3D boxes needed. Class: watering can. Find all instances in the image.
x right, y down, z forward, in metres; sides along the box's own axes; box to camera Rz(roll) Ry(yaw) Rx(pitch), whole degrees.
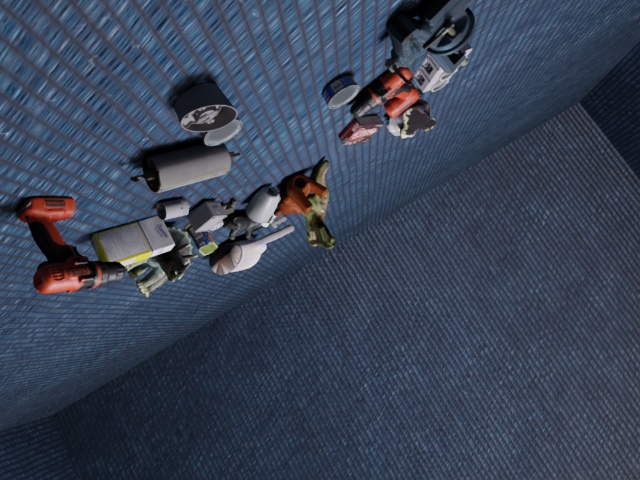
[{"bbox_3d":[-0.271,0.038,1.931,0.344,0.105,0.225,-35,168,24],"label":"watering can"}]

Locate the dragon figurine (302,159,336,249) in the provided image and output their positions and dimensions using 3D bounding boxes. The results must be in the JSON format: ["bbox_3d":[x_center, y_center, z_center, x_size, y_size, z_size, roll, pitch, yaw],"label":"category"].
[{"bbox_3d":[0.005,-0.089,1.765,0.123,0.245,0.404,-21,169,-20],"label":"dragon figurine"}]

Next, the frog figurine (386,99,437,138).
[{"bbox_3d":[0.265,-0.378,1.583,0.137,0.121,0.162,-40,-156,3],"label":"frog figurine"}]
